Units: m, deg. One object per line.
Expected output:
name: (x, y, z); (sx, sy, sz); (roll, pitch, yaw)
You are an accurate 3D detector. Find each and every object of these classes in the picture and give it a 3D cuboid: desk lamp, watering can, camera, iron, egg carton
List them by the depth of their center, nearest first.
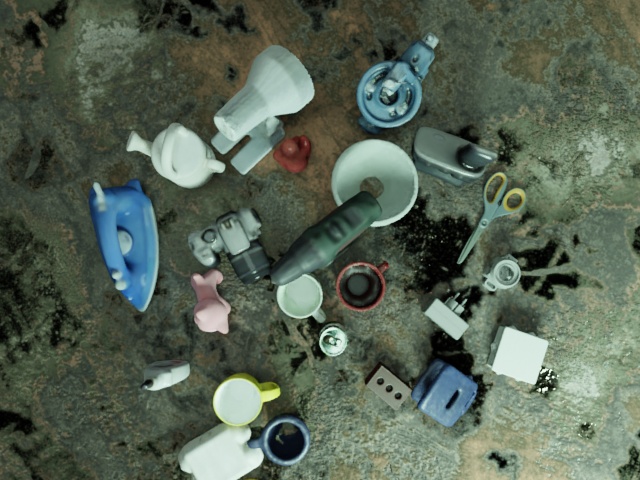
desk lamp: (-0.112, -0.234, 1.051); (0.118, 0.213, 0.203); (44, 88, 2)
watering can: (-0.266, -0.157, 1.056); (0.173, 0.194, 0.101); (-7, 88, 0)
iron: (-0.375, 0.012, 1.075); (0.118, 0.141, 0.258); (-12, 88, -1)
egg carton: (-0.190, 0.414, 1.096); (0.150, 0.069, 0.107); (-32, 88, -1)
camera: (-0.164, 0.022, 1.097); (0.143, 0.101, 0.137); (-27, 88, -1)

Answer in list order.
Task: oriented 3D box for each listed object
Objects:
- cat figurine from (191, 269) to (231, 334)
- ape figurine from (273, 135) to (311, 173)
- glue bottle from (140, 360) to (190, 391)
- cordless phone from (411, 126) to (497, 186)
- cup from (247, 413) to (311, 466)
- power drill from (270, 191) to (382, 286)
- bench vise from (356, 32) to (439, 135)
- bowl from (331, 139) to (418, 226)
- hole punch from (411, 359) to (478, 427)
cat figurine: (-0.212, 0.119, 1.084); (0.067, 0.117, 0.128); (-19, 88, -1)
ape figurine: (-0.054, -0.172, 1.109); (0.078, 0.092, 0.076); (-9, 88, 0)
glue bottle: (-0.295, 0.252, 1.050); (0.078, 0.173, 0.037); (-5, 87, 0)
cordless phone: (0.250, -0.169, 1.064); (0.147, 0.185, 0.094); (18, 88, 1)
cup: (-0.075, 0.370, 1.086); (0.117, 0.095, 0.092); (-8, 88, 0)
power drill: (0.010, 0.004, 1.044); (0.229, 0.208, 0.075); (-40, 88, -2)
bench vise: (0.140, -0.307, 1.052); (0.121, 0.219, 0.207); (19, 88, 1)
bowl: (0.103, -0.108, 1.116); (0.167, 0.074, 0.167); (0, 88, 0)
hole punch: (0.243, 0.293, 1.093); (0.101, 0.091, 0.109); (34, 88, 1)
